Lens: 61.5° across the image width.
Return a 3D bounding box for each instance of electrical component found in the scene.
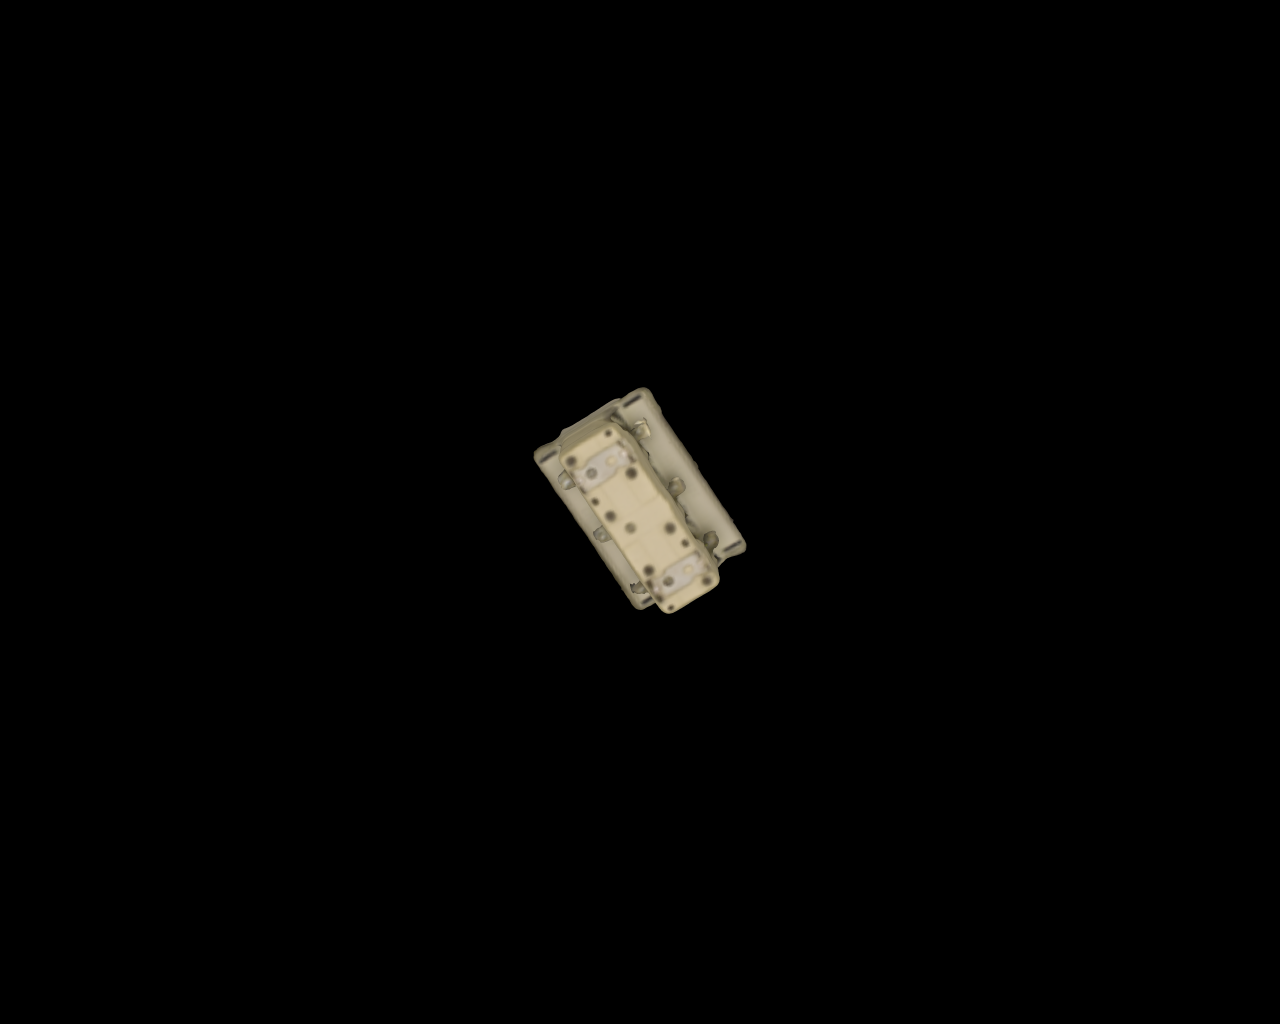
[{"bbox_3d":[0.001,-0.003,0.650,0.078,0.121,0.063,-30,15,9],"label":"electrical component"}]
